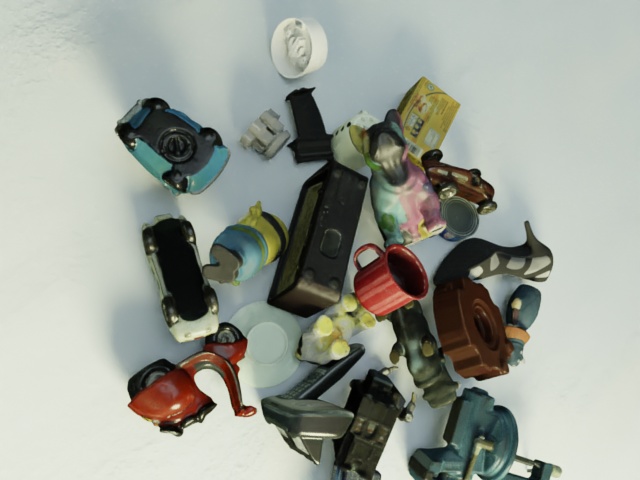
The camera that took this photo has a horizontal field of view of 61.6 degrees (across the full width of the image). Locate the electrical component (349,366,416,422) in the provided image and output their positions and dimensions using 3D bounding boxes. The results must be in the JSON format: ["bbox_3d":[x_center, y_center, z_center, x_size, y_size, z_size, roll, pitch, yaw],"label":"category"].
[{"bbox_3d":[0.105,0.249,0.856,0.078,0.045,0.102,-30,87,-28],"label":"electrical component"}]

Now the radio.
[{"bbox_3d":[-0.002,-0.003,0.838,0.073,0.131,0.229,22,67,-18],"label":"radio"}]

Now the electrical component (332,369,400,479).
[{"bbox_3d":[0.067,0.258,0.779,0.058,0.115,0.134,22,85,-3],"label":"electrical component"}]

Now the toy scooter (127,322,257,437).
[{"bbox_3d":[-0.162,0.208,0.742,0.184,0.075,0.135,-29,78,-29],"label":"toy scooter"}]

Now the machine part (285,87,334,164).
[{"bbox_3d":[-0.023,-0.201,0.945,0.084,0.039,0.139,-8,79,-19],"label":"machine part"}]

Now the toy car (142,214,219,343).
[{"bbox_3d":[-0.202,0.049,0.773,0.073,0.056,0.202,-14,63,-22],"label":"toy car"}]

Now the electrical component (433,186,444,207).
[{"bbox_3d":[0.208,-0.095,0.994,0.063,0.021,0.094,13,59,22],"label":"electrical component"}]

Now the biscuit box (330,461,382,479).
[{"bbox_3d":[0.034,0.425,0.767,0.063,0.059,0.202,20,68,-14],"label":"biscuit box"}]

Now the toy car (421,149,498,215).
[{"bbox_3d":[0.252,-0.104,0.953,0.202,0.053,0.089,15,52,-44],"label":"toy car"}]

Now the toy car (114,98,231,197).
[{"bbox_3d":[-0.222,-0.130,0.806,0.161,0.103,0.109,34,69,-4],"label":"toy car"}]

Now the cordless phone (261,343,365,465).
[{"bbox_3d":[0.015,0.216,0.772,0.184,0.147,0.088,-38,98,-24],"label":"cordless phone"}]

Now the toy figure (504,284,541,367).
[{"bbox_3d":[0.363,0.157,0.981,0.064,0.058,0.154,29,71,-6],"label":"toy figure"}]

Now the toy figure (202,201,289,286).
[{"bbox_3d":[-0.106,0.013,0.790,0.089,0.082,0.180,51,22,-8],"label":"toy figure"}]

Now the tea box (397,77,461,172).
[{"bbox_3d":[0.184,-0.210,1.012,0.098,0.068,0.169,36,64,-9],"label":"tea box"}]

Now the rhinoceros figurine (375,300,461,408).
[{"bbox_3d":[0.160,0.177,0.874,0.073,0.112,0.190,-29,67,17],"label":"rhinoceros figurine"}]

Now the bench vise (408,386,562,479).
[{"bbox_3d":[0.272,0.360,0.852,0.240,0.129,0.223,20,72,-11],"label":"bench vise"}]

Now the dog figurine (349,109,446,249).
[{"bbox_3d":[0.125,-0.099,0.893,0.108,0.191,0.219,-20,83,8],"label":"dog figurine"}]

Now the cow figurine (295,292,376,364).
[{"bbox_3d":[0.033,0.131,0.846,0.068,0.098,0.167,51,44,3],"label":"cow figurine"}]

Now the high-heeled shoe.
[{"bbox_3d":[0.327,0.063,1.004,0.249,0.086,0.145,-27,117,-9],"label":"high-heeled shoe"}]

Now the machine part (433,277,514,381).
[{"bbox_3d":[0.257,0.147,0.899,0.179,0.056,0.179,30,46,-37],"label":"machine part"}]
